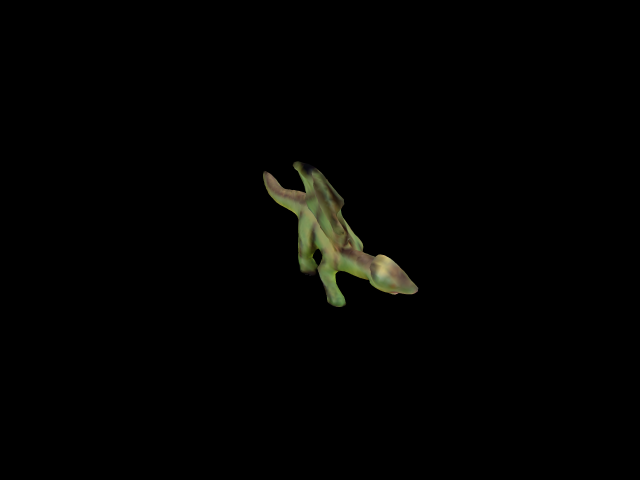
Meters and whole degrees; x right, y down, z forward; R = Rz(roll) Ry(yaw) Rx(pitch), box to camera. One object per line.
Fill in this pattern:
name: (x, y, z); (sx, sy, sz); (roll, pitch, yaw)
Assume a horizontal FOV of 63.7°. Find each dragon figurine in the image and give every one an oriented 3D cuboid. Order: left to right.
dragon figurine: (0.003, -0.043, 0.850); (0.123, 0.416, 0.237); (-33, -27, -19)
